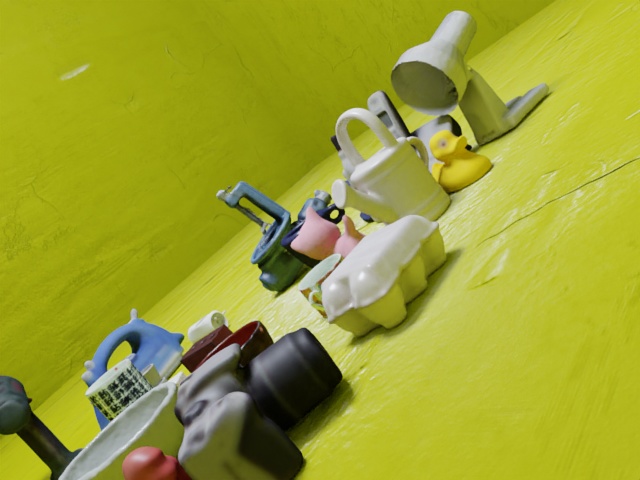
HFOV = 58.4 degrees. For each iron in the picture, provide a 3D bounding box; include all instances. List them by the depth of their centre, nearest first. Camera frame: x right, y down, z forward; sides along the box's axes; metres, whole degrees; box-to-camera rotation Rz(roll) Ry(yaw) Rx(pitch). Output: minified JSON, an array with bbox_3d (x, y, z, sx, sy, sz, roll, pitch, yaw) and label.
[{"bbox_3d":[-0.374,0.243,1.095,0.118,0.141,0.258,-33,11,27],"label":"iron"}]

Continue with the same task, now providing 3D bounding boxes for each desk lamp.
[{"bbox_3d":[0.246,-0.268,0.970,0.203,0.213,0.117,-43,11,-25],"label":"desk lamp"}]

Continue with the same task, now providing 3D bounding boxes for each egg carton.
[{"bbox_3d":[0.070,0.036,0.624,0.107,0.069,0.150,-27,14,49],"label":"egg carton"}]

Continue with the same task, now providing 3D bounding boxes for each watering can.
[{"bbox_3d":[0.089,-0.100,0.820,0.100,0.194,0.173,-31,12,38],"label":"watering can"}]

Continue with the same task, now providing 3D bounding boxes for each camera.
[{"bbox_3d":[-0.053,0.138,0.504,0.137,0.101,0.143,-39,9,-2],"label":"camera"}]

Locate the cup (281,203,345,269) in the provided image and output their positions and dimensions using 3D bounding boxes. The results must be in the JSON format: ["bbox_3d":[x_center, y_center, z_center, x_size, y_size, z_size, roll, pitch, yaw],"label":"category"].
[{"bbox_3d":[0.009,0.003,0.936,0.118,0.095,0.091,-38,10,2],"label":"cup"}]

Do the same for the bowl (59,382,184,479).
[{"bbox_3d":[-0.211,0.248,0.659,0.167,0.075,0.167,-37,9,8],"label":"bowl"}]

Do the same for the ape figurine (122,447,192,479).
[{"bbox_3d":[-0.123,0.208,0.465,0.076,0.092,0.078,-35,10,20],"label":"ape figurine"}]

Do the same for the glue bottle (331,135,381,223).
[{"bbox_3d":[0.073,-0.110,0.991,0.037,0.173,0.078,-44,11,-30],"label":"glue bottle"}]

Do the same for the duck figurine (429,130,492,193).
[{"bbox_3d":[0.197,-0.124,0.864,0.078,0.086,0.104,-42,10,-21],"label":"duck figurine"}]

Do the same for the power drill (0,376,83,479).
[{"bbox_3d":[-0.488,0.317,0.966,0.076,0.208,0.229,-43,11,-27],"label":"power drill"}]

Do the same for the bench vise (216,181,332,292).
[{"bbox_3d":[-0.082,-0.039,1.096,0.208,0.220,0.121,-45,12,-35],"label":"bench vise"}]

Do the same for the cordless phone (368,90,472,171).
[{"bbox_3d":[0.165,-0.196,1.020,0.094,0.185,0.147,-45,11,-33],"label":"cordless phone"}]

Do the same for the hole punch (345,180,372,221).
[{"bbox_3d":[0.099,-0.100,1.104,0.101,0.091,0.108,-38,9,-1],"label":"hole punch"}]

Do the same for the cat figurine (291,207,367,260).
[{"bbox_3d":[0.018,0.001,0.840,0.067,0.118,0.127,-45,12,-35],"label":"cat figurine"}]
